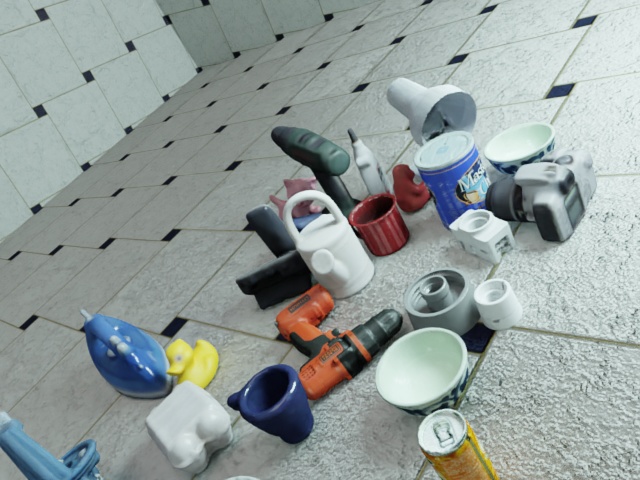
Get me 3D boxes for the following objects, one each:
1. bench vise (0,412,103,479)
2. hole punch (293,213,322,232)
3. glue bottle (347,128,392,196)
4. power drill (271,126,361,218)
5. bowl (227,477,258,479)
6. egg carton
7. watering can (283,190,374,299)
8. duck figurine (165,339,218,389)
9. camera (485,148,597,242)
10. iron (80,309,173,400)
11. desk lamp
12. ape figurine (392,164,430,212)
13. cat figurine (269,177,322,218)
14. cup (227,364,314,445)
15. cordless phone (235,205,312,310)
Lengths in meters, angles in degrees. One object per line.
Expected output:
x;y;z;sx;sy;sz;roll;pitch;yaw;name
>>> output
-0.355;0.325;0.795;0.206;0.220;0.122;-2;41;42;bench vise
-0.048;-0.019;1.168;0.108;0.091;0.101;-12;35;32;hole punch
0.096;-0.149;1.146;0.037;0.173;0.078;-21;31;19;glue bottle
0.000;-0.139;1.185;0.076;0.209;0.228;-41;30;-17;power drill
-0.098;0.361;0.644;0.167;0.075;0.167;-23;30;15;bowl
-0.198;0.281;0.869;0.107;0.069;0.149;-44;31;-21;egg carton
0.011;0.002;0.971;0.101;0.194;0.172;-35;29;-6;watering can
-0.230;0.208;0.995;0.077;0.086;0.104;-14;34;29;duck figurine
0.334;-0.080;0.887;0.136;0.101;0.143;5;45;47;camera
-0.374;0.205;1.081;0.119;0.142;0.257;-46;32;-24;iron
0.210;-0.200;1.074;0.118;0.214;0.202;-35;29;-6;desk lamp
0.168;-0.106;1.094;0.076;0.092;0.077;-40;30;-14;ape figurine
-0.054;-0.091;1.257;0.127;0.118;0.067;-11;35;33;cat figurine
-0.062;0.235;0.783;0.117;0.095;0.092;-17;32;25;cup
-0.104;0.024;1.057;0.147;0.185;0.094;-27;29;9;cordless phone
